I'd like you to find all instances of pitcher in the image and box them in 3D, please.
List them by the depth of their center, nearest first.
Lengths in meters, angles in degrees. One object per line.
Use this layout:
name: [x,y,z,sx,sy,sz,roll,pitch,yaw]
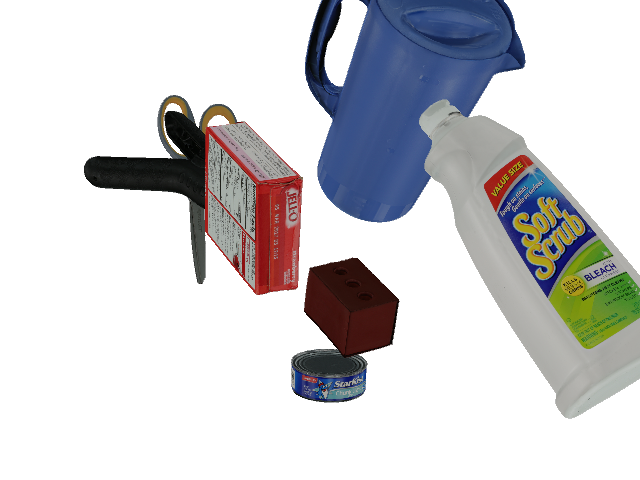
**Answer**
pitcher: [0.068,-0.135,1.012,0.144,0.149,0.243,-13,-33,-29]

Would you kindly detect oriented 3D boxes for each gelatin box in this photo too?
gelatin box: [-0.041,-0.020,0.634,0.030,0.073,0.089,-11,31,-24]

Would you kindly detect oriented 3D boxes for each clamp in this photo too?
clamp: [-0.098,-0.051,0.843,0.172,0.039,0.120,24,44,31]

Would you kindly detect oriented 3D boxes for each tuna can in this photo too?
tuna can: [0.009,0.152,1.201,0.086,0.034,0.086,2,14,-1]

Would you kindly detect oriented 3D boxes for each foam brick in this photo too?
foam brick: [0.027,0.059,0.960,0.052,0.051,0.078,-13,35,-27]

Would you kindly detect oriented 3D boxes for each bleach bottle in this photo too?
bleach bottle: [0.147,-0.001,0.779,0.102,0.251,0.068,-25,-24,-21]

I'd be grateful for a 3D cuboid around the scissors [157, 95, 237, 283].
scissors: [-0.117,-0.062,1.139,0.096,0.202,0.016,-17,-4,-22]
